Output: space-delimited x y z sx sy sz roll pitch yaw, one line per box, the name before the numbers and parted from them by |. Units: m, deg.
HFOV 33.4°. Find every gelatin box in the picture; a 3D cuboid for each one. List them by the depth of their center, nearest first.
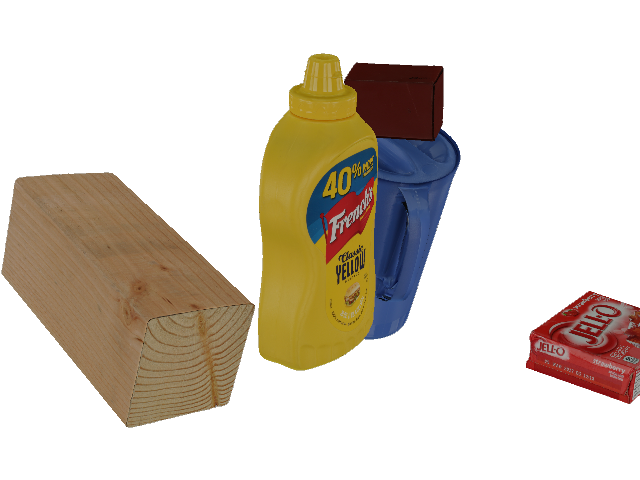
gelatin box | 0.189 0.068 0.703 0.073 0.030 0.089 19 27 35

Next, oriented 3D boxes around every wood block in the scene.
wood block | -0.150 0.035 0.798 0.090 0.091 0.206 -6 33 -41

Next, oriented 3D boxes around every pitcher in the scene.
pitcher | 0.067 -0.003 1.168 0.145 0.243 0.149 26 41 20

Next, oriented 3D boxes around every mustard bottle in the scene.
mustard bottle | 0.000 -0.021 0.668 0.058 0.192 0.096 17 29 32

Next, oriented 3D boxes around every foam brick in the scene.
foam brick | 0.062 -0.117 0.901 0.078 0.051 0.053 5 26 14
